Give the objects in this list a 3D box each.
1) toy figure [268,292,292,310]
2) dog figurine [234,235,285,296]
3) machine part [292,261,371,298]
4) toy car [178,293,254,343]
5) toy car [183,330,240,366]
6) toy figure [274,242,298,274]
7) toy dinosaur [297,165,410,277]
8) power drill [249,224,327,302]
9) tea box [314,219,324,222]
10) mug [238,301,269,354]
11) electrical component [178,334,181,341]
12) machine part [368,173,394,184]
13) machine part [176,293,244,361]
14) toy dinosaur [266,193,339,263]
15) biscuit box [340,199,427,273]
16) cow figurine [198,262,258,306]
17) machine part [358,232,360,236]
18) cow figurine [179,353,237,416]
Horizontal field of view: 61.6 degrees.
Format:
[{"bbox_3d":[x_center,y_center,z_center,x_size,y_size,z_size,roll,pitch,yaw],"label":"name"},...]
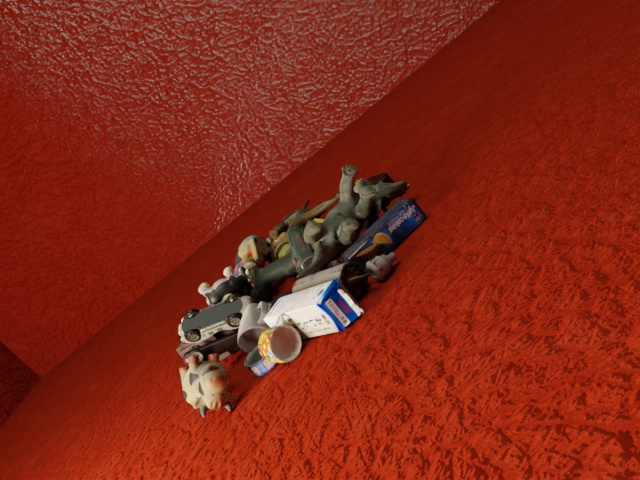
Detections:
[{"bbox_3d":[-0.106,0.168,1.281,0.154,0.064,0.058,-32,55,45],"label":"toy figure"},{"bbox_3d":[-0.228,0.108,1.541,0.219,0.191,0.108,-27,-9,18],"label":"dog figurine"},{"bbox_3d":[0.019,0.100,1.138,0.243,0.079,0.079,-24,21,47],"label":"machine part"},{"bbox_3d":[-0.251,0.191,1.299,0.202,0.056,0.073,-21,48,11],"label":"toy car"},{"bbox_3d":[-0.225,0.249,1.273,0.202,0.053,0.089,-20,-2,-15],"label":"toy car"},{"bbox_3d":[-0.068,0.048,1.476,0.082,0.089,0.180,-36,14,-11],"label":"toy figure"},{"bbox_3d":[0.053,-0.030,1.273,0.405,0.131,0.192,-50,-25,-25],"label":"toy dinosaur"},{"bbox_3d":[-0.078,0.080,1.332,0.207,0.086,0.232,-40,42,25],"label":"power drill"},{"bbox_3d":[-0.003,-0.005,1.517,0.098,0.068,0.170,-43,16,-12],"label":"tea box"},{"bbox_3d":[-0.142,0.182,1.202,0.107,0.081,0.109,-106,27,-59],"label":"mug"},{"bbox_3d":[-0.357,0.267,1.611,0.134,0.058,0.115,-44,17,-14],"label":"electrical component"},{"bbox_3d":[0.135,-0.125,1.558,0.179,0.056,0.179,-37,14,10],"label":"machine part"},{"bbox_3d":[-0.272,0.239,1.428,0.201,0.087,0.201,-34,16,28],"label":"machine part"},{"bbox_3d":[-0.076,-0.046,1.738,0.471,0.105,0.198,-25,21,50],"label":"toy dinosaur"},{"bbox_3d":[0.140,-0.008,1.187,0.203,0.059,0.063,-43,13,-10],"label":"biscuit box"},{"bbox_3d":[-0.224,0.115,1.399,0.167,0.068,0.098,-33,26,-19],"label":"cow figurine"},{"bbox_3d":[0.082,-0.043,1.431,0.139,0.084,0.039,-43,-23,-46],"label":"machine part"},{"bbox_3d":[-0.237,0.303,1.117,0.085,0.127,0.195,-3,-22,-28],"label":"cow figurine"}]
